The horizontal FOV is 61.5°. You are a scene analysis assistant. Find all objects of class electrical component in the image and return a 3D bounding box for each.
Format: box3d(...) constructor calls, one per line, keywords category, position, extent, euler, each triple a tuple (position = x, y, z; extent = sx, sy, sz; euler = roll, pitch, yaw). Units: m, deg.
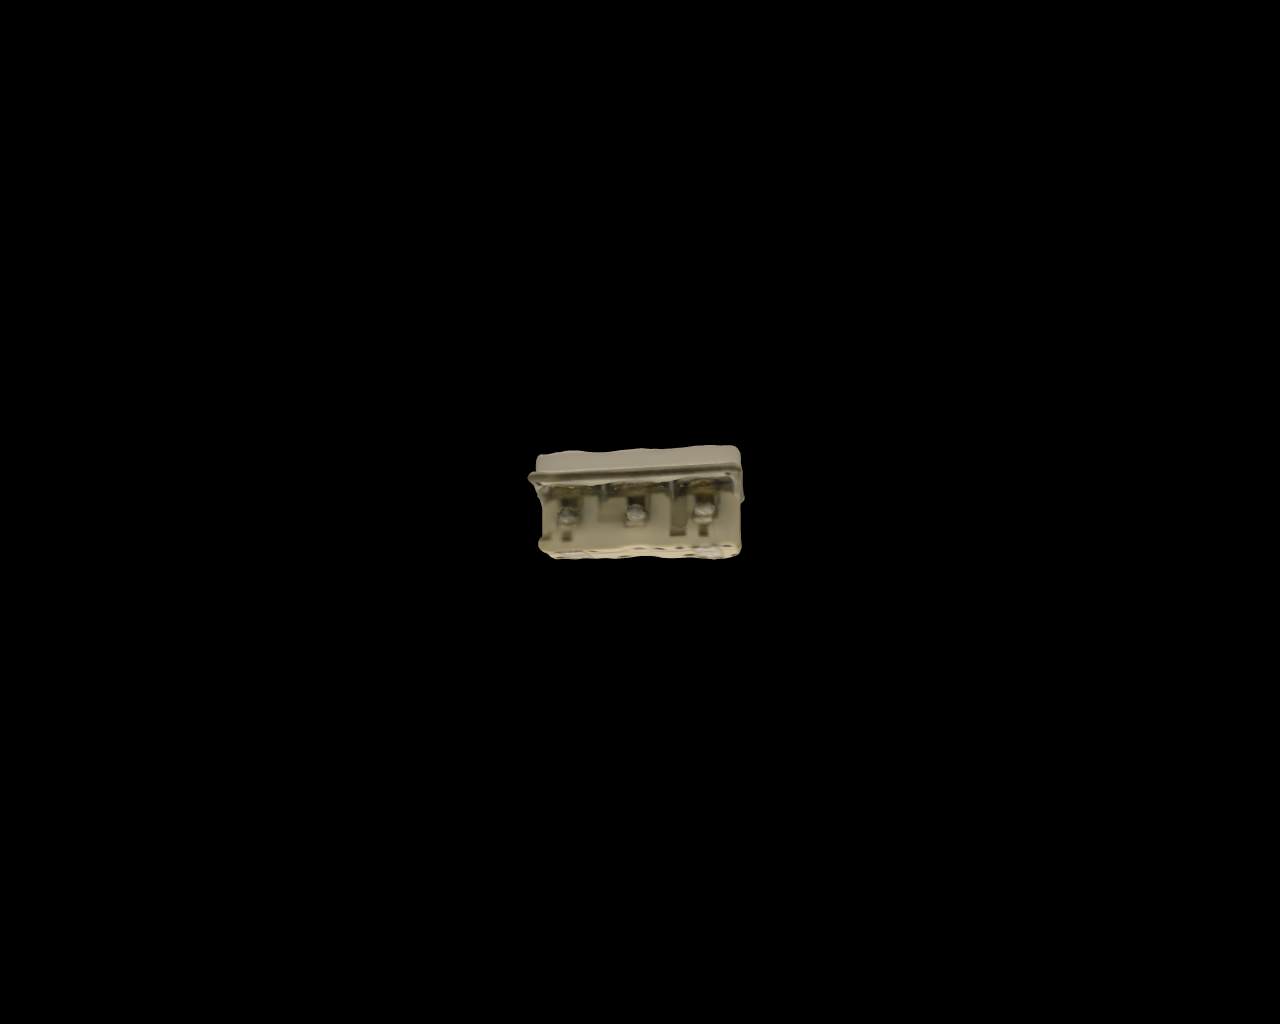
box3d(category="electrical component", position=(0.001, -0.003, 0.650), extent=(0.121, 0.063, 0.078), euler=(-1, -11, 7))
